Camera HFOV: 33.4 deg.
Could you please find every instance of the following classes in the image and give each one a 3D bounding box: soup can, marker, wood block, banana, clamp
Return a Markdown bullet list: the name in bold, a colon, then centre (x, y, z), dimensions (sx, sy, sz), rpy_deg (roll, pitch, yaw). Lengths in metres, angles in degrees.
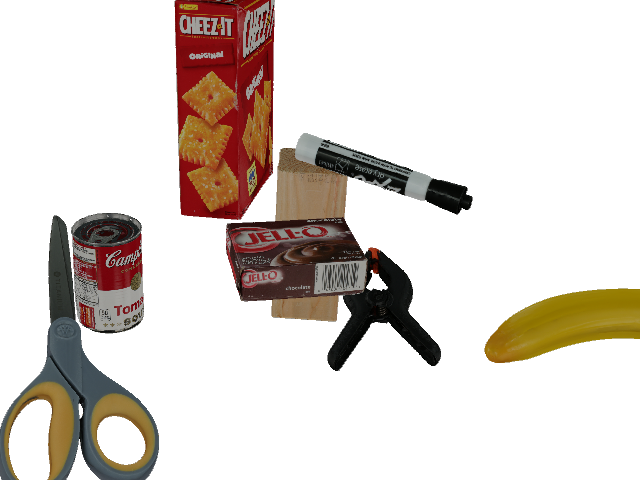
- **soup can**: centre (-0.211, 0.033, 1.062), dimensions (0.068, 0.102, 0.068), rpy_deg (2, 27, -1)
- **marker**: centre (0.041, -0.043, 0.697), dimensions (0.121, 0.020, 0.020), rpy_deg (20, 6, 16)
- **wood block**: centre (-0.015, -0.008, 1.398), dimensions (0.090, 0.206, 0.091), rpy_deg (4, 25, 0)
- **banana**: centre (0.215, 0.063, 0.782), dimensions (0.197, 0.037, 0.069), rpy_deg (2, 34, -4)
- **clamp**: centre (0.075, 0.078, 1.186), dimensions (0.120, 0.171, 0.039), rpy_deg (7, -42, 2)

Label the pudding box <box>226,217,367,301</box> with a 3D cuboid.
- **pudding box**: centre (-0.023, 0.015, 0.945), dimensions (0.113, 0.039, 0.090), rpy_deg (-2, 27, -13)

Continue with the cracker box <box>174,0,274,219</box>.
- **cracker box**: centre (-0.092, -0.148, 1.089), dimensions (0.072, 0.214, 0.164), rpy_deg (5, 22, 8)

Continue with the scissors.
- **scissors**: centre (-0.133, 0.067, 0.630), dimensions (0.096, 0.201, 0.016), rpy_deg (14, -45, -9)
